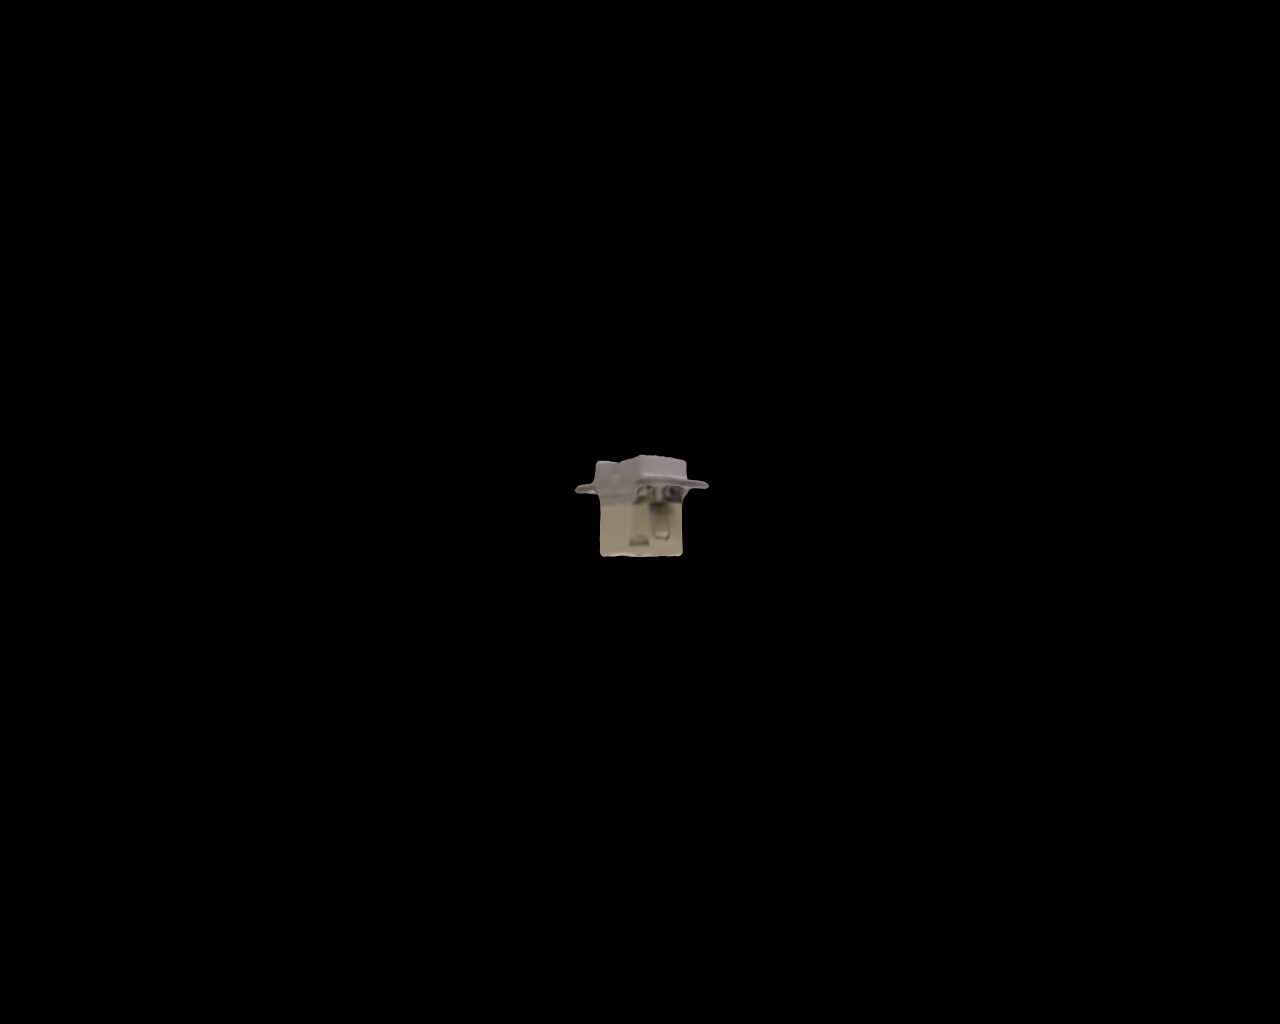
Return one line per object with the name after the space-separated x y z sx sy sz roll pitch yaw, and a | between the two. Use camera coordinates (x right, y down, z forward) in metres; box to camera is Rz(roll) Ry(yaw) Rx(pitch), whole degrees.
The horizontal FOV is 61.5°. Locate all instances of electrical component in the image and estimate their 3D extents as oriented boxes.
0.001 -0.003 0.650 0.042 0.063 0.081 4 -6 -39 | electrical component
